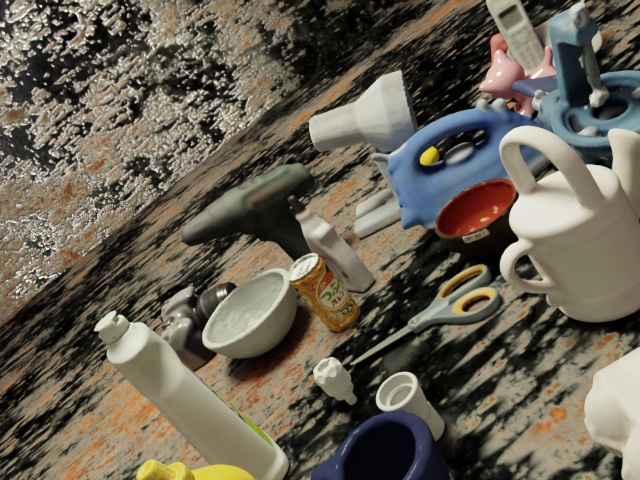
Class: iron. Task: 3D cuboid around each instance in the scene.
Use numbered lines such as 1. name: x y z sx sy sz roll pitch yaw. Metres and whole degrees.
1. iron: 0.208 -0.126 0.825 0.258 0.142 0.118 -31 23 17

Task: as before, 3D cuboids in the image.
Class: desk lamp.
1. desk lamp: 0.093 -0.141 0.933 0.203 0.214 0.118 -28 24 22

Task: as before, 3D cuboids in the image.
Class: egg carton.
1. egg carton: 0.258 0.110 0.380 0.150 0.069 0.107 -35 22 8

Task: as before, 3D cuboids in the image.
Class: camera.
1. camera: -0.206 0.132 1.000 0.136 0.101 0.143 -32 23 13

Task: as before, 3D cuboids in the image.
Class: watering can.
1. watering can: 0.233 -0.030 0.528 0.173 0.194 0.100 -49 25 -25

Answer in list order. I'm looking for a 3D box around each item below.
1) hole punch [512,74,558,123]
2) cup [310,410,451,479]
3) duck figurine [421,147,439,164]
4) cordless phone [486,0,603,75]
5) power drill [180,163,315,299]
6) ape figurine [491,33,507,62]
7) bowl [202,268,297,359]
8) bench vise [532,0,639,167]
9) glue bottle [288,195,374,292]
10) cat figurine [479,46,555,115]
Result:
1. hole punch: 0.354 -0.217 0.851 0.101 0.091 0.108 -34 22 10
2. cup: 0.058 0.205 0.463 0.117 0.095 0.092 -25 25 29
3. duck figurine: 0.165 -0.164 1.040 0.077 0.086 0.104 -22 27 34
4. cordless phone: 0.380 -0.368 0.981 0.147 0.185 0.094 -31 23 17
5. power drill: -0.081 -0.008 0.941 0.230 0.209 0.075 -42 23 -11
6. ape figurine: 0.363 -0.358 1.114 0.076 0.092 0.078 -10 35 49
7. bowl: -0.094 0.125 0.880 0.167 0.075 0.167 -31 23 15
8. bench vise: 0.294 -0.163 0.661 0.121 0.220 0.206 -44 23 -15
9. glue bottle: 0.008 0.003 0.833 0.037 0.173 0.078 -47 24 -21
10. cat figurine: 0.333 -0.268 0.946 0.127 0.118 0.067 -27 24 25
